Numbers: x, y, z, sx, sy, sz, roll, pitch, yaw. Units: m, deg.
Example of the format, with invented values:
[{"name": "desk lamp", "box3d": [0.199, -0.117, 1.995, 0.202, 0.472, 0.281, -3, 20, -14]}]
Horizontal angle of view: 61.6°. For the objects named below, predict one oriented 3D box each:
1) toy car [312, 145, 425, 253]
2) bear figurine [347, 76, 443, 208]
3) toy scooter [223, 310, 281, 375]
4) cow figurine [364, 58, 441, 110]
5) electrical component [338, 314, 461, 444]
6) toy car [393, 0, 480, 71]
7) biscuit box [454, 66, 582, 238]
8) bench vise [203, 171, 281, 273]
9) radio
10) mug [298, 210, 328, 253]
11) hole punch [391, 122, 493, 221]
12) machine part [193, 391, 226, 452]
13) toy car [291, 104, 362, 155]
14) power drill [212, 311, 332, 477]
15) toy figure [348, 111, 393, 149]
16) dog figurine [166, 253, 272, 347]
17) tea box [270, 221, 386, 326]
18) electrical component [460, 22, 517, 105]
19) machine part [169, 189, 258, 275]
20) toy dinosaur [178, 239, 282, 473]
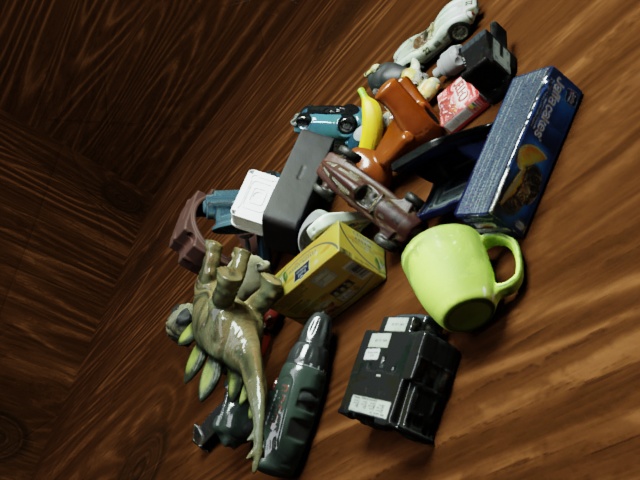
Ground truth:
[{"name": "toy car", "box3d": [0.068, -0.066, 0.795, 0.202, 0.053, 0.089, 42, 104, 26]}, {"name": "bear figurine", "box3d": [0.099, -0.153, 0.876, 0.196, 0.132, 0.120, -38, 0, 31]}, {"name": "toy scooter", "box3d": [-0.138, 0.187, 0.973, 0.184, 0.075, 0.135, -43, 18, 26]}, {"name": "cow figurine", "box3d": [0.147, -0.288, 0.972, 0.068, 0.098, 0.167, -53, 23, -5]}, {"name": "electrical component", "box3d": [0.091, 0.148, 0.603, 0.115, 0.058, 0.134, -9, 53, 58]}, {"name": "toy car", "box3d": [0.211, -0.373, 1.000, 0.202, 0.056, 0.073, -33, 34, 46]}, {"name": "biscuit box", "box3d": [0.232, -0.102, 0.625, 0.202, 0.059, 0.063, -64, 23, -11]}, {"name": "bench vise", "box3d": [-0.133, -0.021, 1.148, 0.129, 0.223, 0.240, -22, 72, 62]}, {"name": "radio", "box3d": [-0.040, -0.090, 1.052, 0.131, 0.073, 0.229, 97, -167, -59]}, {"name": "mug", "box3d": [-0.002, -0.003, 0.954, 0.109, 0.081, 0.107, -60, 9, 18]}, {"name": "hole punch", "box3d": [0.175, -0.090, 0.701, 0.116, 0.092, 0.142, -24, -3, -27]}, {"name": "machine part", "box3d": [-0.175, 0.318, 0.944, 0.139, 0.039, 0.084, -45, 32, 25]}, {"name": "toy car", "box3d": [0.023, -0.221, 1.113, 0.109, 0.162, 0.102, -79, -13, -61]}, {"name": "power drill", "box3d": [-0.067, 0.230, 0.802, 0.207, 0.086, 0.232, -22, 44, 43]}, {"name": "toy figure", "box3d": [0.114, -0.198, 0.983, 0.154, 0.058, 0.064, -25, 78, 50]}, {"name": "dog figurine", "box3d": [-0.189, 0.115, 1.018, 0.190, 0.121, 0.172, -36, -16, -47]}, {"name": "tea box", "box3d": [0.010, 0.059, 0.821, 0.169, 0.098, 0.068, -39, 31, 34]}, {"name": "electrical component", "box3d": [0.245, -0.264, 0.779, 0.048, 0.074, 0.119, -34, 37, 43]}, {"name": "machine part", "box3d": [-0.226, -0.007, 1.229, 0.087, 0.201, 0.201, -41, 28, 35]}, {"name": "toy dinosaur", "box3d": [-0.135, 0.133, 0.808, 0.198, 0.105, 0.472, -70, 23, 11]}]
